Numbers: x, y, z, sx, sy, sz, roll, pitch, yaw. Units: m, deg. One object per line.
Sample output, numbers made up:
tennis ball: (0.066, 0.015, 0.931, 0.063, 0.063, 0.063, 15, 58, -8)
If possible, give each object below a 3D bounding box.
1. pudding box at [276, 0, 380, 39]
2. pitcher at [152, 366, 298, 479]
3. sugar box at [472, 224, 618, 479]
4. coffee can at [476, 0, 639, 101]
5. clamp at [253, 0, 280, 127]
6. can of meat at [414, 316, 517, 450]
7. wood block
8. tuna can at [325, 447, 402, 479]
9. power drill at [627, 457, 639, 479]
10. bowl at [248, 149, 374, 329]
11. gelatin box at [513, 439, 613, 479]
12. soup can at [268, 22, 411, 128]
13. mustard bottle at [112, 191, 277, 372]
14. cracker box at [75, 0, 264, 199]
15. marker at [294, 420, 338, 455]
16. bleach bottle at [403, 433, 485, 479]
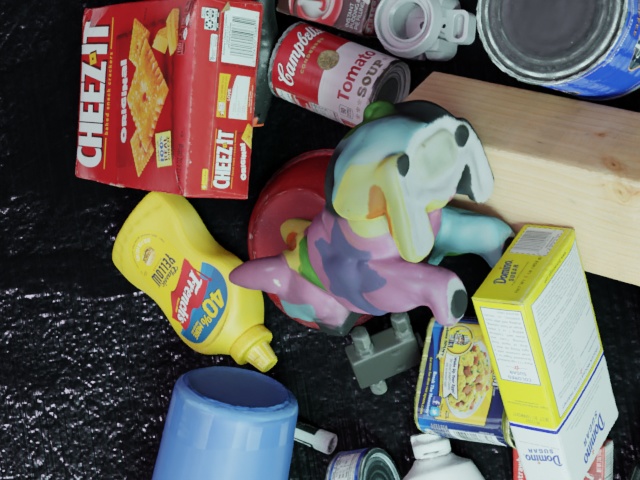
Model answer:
pudding box: (0.019, -0.237, 0.905, 0.090, 0.039, 0.113, 21, 102, 28)
pitcher: (-0.084, 0.243, 0.925, 0.149, 0.145, 0.243, 11, 103, -3)
sugar box: (0.164, 0.086, 0.765, 0.048, 0.093, 0.176, 7, 128, 36)
coffee can: (0.184, -0.155, 0.759, 0.103, 0.140, 0.103, 2, 93, 29)
clamp: (-0.068, -0.206, 0.937, 0.165, 0.036, 0.210, 37, 130, 54)
can of meat: (0.126, 0.110, 0.841, 0.084, 0.057, 0.102, 3, 71, 32)
wood block: (0.159, -0.050, 0.791, 0.206, 0.090, 0.091, 16, 133, 28)
tuna can: (0.039, 0.217, 0.890, 0.034, 0.086, 0.086, -16, 85, 27)
power drill: (0.305, 0.223, 0.760, 0.188, 0.057, 0.184, 18, 105, 30)
bowl: (-0.006, 0.001, 0.923, 0.162, 0.055, 0.162, 2, 94, 30)
gelatin box: (0.190, 0.199, 0.836, 0.073, 0.030, 0.089, 1, 93, 29)
soup can: (0.016, -0.135, 0.896, 0.102, 0.068, 0.068, 26, 105, 25)
mustard bottle: (-0.107, 0.047, 0.979, 0.192, 0.058, 0.096, 46, 118, 19)
cracker box: (-0.141, -0.126, 0.940, 0.214, 0.071, 0.164, 11, 98, 52)
marker: (-0.040, 0.165, 0.970, 0.121, 0.020, 0.020, 17, 101, 28)
bleach bottle: (0.110, 0.282, 0.869, 0.103, 0.068, 0.251, -17, 82, 29)
